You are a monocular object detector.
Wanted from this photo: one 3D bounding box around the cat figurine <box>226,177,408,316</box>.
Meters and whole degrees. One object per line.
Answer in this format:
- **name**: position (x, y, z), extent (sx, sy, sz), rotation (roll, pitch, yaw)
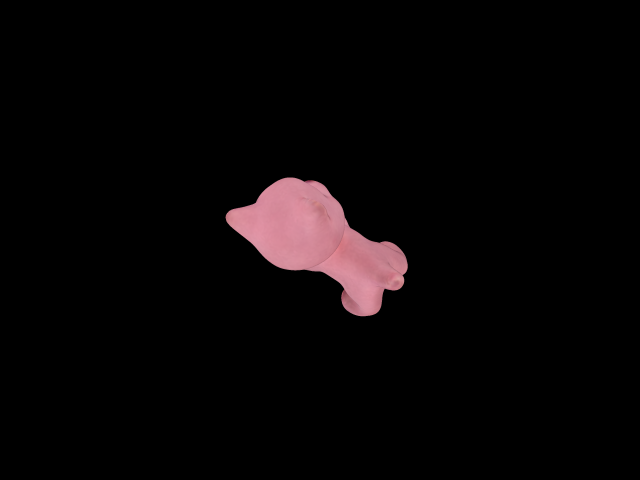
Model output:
- **cat figurine**: position (0.004, 0.001, 0.400), extent (0.128, 0.117, 0.067), rotation (32, 86, 3)
